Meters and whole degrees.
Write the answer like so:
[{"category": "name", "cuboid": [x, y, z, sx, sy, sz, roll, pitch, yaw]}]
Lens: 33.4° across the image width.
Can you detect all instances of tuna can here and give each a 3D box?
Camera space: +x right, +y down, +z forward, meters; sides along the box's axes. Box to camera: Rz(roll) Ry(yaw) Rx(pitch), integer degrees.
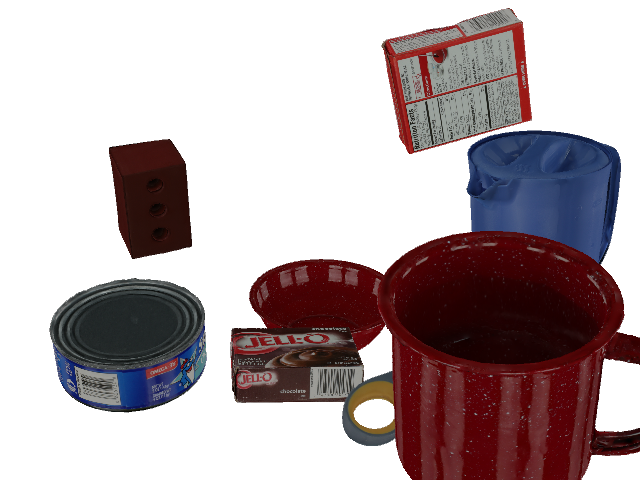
[{"category": "tuna can", "cuboid": [-0.107, 0.058, 0.602, 0.086, 0.034, 0.086, -1, 31, 0]}]

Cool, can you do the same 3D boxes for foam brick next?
[{"category": "foam brick", "cuboid": [-0.137, -0.035, 0.862, 0.053, 0.078, 0.051, -12, 32, -17]}]

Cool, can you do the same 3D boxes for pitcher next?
[{"category": "pitcher", "cuboid": [0.219, 0.019, 1.050, 0.149, 0.243, 0.145, 1, 26, 9]}]

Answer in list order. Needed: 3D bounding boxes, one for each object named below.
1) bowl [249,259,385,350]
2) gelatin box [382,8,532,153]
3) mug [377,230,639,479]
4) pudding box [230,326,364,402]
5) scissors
[{"category": "bowl", "cuboid": [0.004, 0.080, 1.149, 0.162, 0.055, 0.162, 1, 28, -1]}, {"category": "gelatin box", "cuboid": [0.090, -0.105, 0.701, 0.089, 0.073, 0.030, -15, 35, -1]}, {"category": "mug", "cuboid": [0.082, 0.056, 0.425, 0.117, 0.081, 0.093, 7, 34, 16]}, {"category": "pudding box", "cuboid": [-0.023, 0.109, 0.949, 0.113, 0.039, 0.090, 2, 18, -7]}, {"category": "scissors", "cuboid": [0.052, 0.084, 0.736, 0.096, 0.016, 0.202, -1, 30, -10]}]
